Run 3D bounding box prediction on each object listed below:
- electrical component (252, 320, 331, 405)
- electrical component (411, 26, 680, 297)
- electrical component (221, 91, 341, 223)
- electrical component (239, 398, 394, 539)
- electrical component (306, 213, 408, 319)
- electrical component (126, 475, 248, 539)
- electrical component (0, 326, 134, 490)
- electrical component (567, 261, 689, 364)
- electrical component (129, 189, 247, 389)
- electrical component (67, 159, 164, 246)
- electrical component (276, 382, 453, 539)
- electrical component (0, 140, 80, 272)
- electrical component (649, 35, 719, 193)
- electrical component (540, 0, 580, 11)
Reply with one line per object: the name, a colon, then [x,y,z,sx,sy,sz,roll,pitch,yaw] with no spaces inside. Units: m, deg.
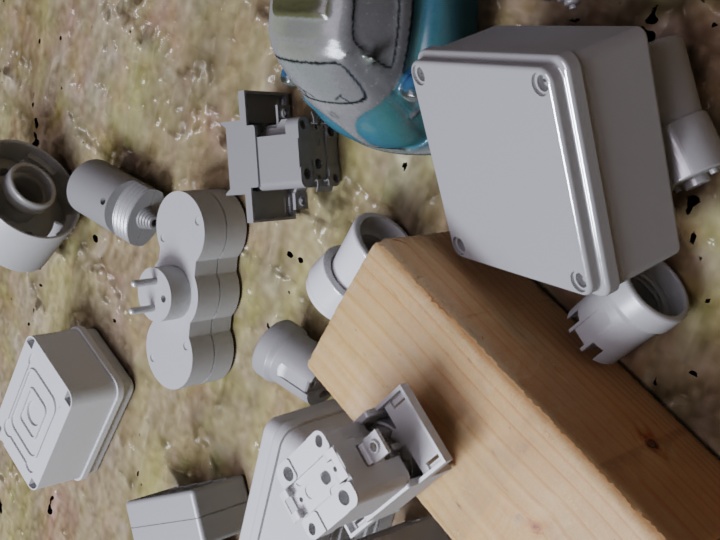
electrical component: [-0.038,0.059,0.677,0.046,0.040,0.040,31,116,29]
electrical component: [0.084,-0.054,0.498,0.109,0.056,0.108,21,131,57]
electrical component: [-0.047,-0.071,0.663,0.064,0.042,0.081,-1,95,35]
electrical component: [-0.023,0.140,0.646,0.057,0.078,0.113,28,114,34]
electrical component: [0.000,0.000,0.628,0.055,0.045,0.045,-46,65,37]
electrical component: [-0.117,0.191,0.761,0.083,0.047,0.075,-19,82,43]
electrical component: [-0.235,0.109,0.854,0.078,0.057,0.113,48,125,28]
electrical component: [0.127,0.019,0.516,0.046,0.040,0.040,-48,64,43]
electrical component: [-0.125,0.015,0.727,0.052,0.074,0.138,20,109,40]
electrical component: [-0.173,-0.048,0.785,0.081,0.043,0.043,28,114,37]
electrical component: [0.000,0.093,0.503,0.081,0.064,0.042,-48,63,38]
electrical component: [-0.271,-0.051,0.842,0.064,0.099,0.099,-35,72,34]
electrical component: [0.141,-0.068,0.492,0.044,0.044,0.065,-31,79,41]
electrical component: [0.097,-0.168,0.504,0.062,0.061,0.096,-11,88,44]
